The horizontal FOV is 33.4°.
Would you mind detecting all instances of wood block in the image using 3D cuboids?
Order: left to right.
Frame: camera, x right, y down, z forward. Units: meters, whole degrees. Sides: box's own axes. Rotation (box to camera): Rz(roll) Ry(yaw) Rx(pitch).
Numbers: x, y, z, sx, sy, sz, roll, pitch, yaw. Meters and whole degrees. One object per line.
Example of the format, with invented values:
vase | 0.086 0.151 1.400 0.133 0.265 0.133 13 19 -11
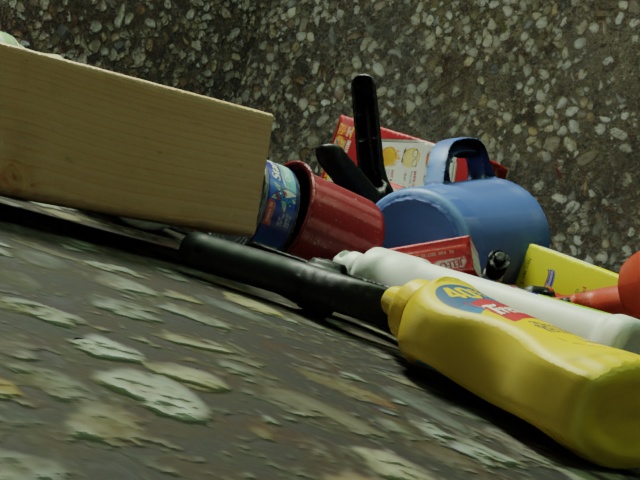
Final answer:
wood block | -0.144 -0.063 0.717 0.205 0.091 0.090 10 -1 -38

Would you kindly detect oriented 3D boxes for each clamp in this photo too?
clamp | -0.002 0.029 0.728 0.171 0.039 0.120 19 7 9
clamp | 0.052 -0.052 1.064 0.036 0.210 0.164 -6 37 22

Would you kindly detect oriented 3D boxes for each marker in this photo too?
marker | 0.147 0.044 0.938 0.020 0.020 0.121 20 -29 8

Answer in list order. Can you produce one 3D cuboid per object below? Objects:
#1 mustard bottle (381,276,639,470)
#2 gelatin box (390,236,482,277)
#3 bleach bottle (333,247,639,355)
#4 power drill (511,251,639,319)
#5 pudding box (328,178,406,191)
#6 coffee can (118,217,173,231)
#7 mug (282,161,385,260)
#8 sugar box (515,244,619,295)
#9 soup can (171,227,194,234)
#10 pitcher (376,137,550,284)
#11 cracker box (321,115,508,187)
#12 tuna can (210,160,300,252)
mustard bottle | 0.101 0.063 0.598 0.096 0.058 0.192 13 7 -40
gelatin box | 0.091 0.022 0.864 0.073 0.030 0.089 -9 -10 11
bleach bottle | 0.104 0.053 0.735 0.251 0.068 0.102 20 -3 38
power drill | 0.205 0.051 0.849 0.184 0.057 0.188 6 -13 -35
pudding box | 0.058 -0.017 1.181 0.090 0.113 0.039 23 48 37
coffee can | -0.165 -0.075 0.886 0.102 0.103 0.141 16 5 -39
mug | -0.009 -0.005 0.873 0.081 0.093 0.117 23 -21 -32
sugar box | 0.255 0.073 0.983 0.048 0.093 0.176 15 5 -40
soup can | -0.100 -0.055 0.947 0.068 0.102 0.068 19 3 -1
pitcher | 0.129 -0.008 1.037 0.149 0.145 0.242 45 19 17
cracker box | 0.096 -0.041 1.265 0.214 0.164 0.072 22 7 37
tuna can | -0.052 -0.021 0.830 0.033 0.086 0.086 19 4 -30
